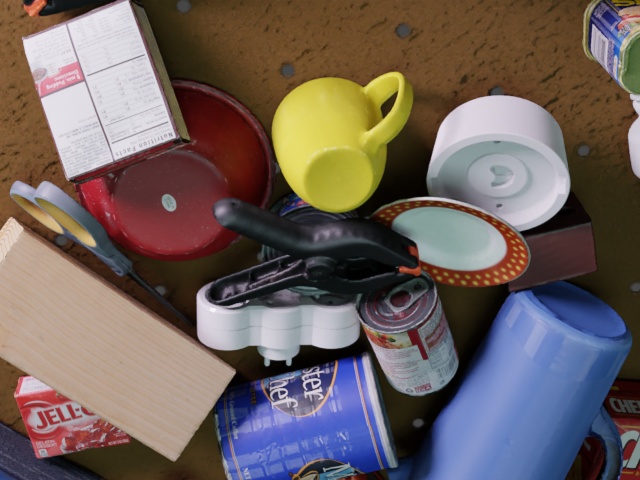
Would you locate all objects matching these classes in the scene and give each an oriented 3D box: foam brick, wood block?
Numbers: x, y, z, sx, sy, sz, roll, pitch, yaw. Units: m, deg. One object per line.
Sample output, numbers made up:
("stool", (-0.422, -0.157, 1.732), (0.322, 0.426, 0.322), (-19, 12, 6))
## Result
("foam brick", (0.184, 0.001, 0.883), (0.078, 0.053, 0.051), (-14, 120, 2))
("wood block", (-0.183, 0.080, 0.859), (0.206, 0.090, 0.091), (37, 83, -22))

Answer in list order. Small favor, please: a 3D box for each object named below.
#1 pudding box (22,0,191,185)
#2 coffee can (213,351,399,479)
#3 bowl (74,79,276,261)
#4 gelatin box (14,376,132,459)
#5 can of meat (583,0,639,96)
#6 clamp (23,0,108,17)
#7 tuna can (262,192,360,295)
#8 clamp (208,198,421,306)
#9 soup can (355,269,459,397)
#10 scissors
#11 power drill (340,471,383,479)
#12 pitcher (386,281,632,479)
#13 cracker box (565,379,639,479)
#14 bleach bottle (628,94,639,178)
("pudding box", (-0.154, -0.107, 0.770), (0.090, 0.039, 0.113), (-19, 89, 5))
("coffee can", (-0.012, 0.163, 0.929), (0.140, 0.103, 0.103), (-14, 120, 3))
("bowl", (-0.114, -0.041, 0.831), (0.162, 0.055, 0.162), (-2, 119, -4))
("gelatin box", (-0.217, 0.152, 0.946), (0.089, 0.030, 0.073), (-9, 119, 0))
("can of meat", (0.256, -0.147, 0.786), (0.102, 0.084, 0.057), (-6, 120, -1))
("clamp", (-0.123, -0.217, 0.721), (0.164, 0.036, 0.210), (22, 134, -38))
("tuna can", (-0.006, 0.001, 0.876), (0.086, 0.034, 0.086), (-2, 120, -4))
("clamp", (-0.007, 0.007, 0.822), (0.171, 0.039, 0.120), (-6, 148, -1))
("soup can", (0.075, 0.078, 0.894), (0.068, 0.068, 0.102), (-19, 137, 5))
("scissors", (-0.180, 0.009, 0.868), (0.016, 0.096, 0.201), (-58, 147, -18))
("power drill", (-0.034, 0.262, 1.011), (0.188, 0.057, 0.184), (-30, 122, 15))
("pitcher", (0.180, 0.162, 0.932), (0.149, 0.145, 0.243), (5, 119, -36))
("cracker box", (0.315, 0.242, 1.022), (0.164, 0.072, 0.214), (5, 119, -8))
("bleach bottle", (0.332, -0.034, 0.872), (0.102, 0.068, 0.250), (-35, 114, 9))
